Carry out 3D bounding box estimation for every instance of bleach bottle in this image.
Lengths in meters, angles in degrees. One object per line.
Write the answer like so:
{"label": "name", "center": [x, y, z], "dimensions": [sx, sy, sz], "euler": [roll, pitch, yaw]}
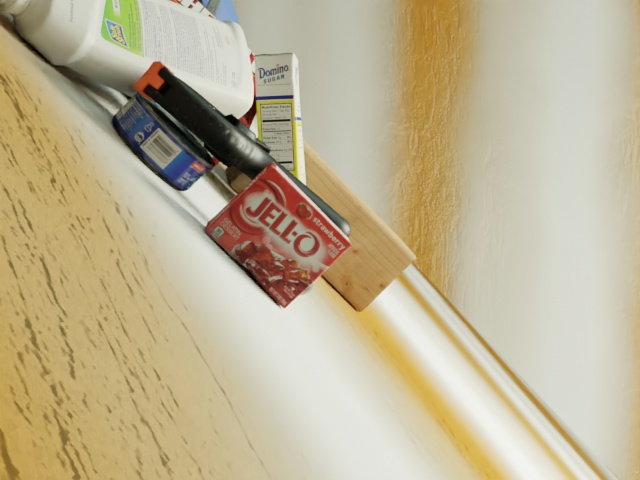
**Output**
{"label": "bleach bottle", "center": [-0.162, -0.171, 0.885], "dimensions": [0.250, 0.068, 0.102], "euler": [17, 54, -50]}

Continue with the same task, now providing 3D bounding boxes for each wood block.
{"label": "wood block", "center": [0.000, -0.030, 1.186], "dimensions": [0.206, 0.090, 0.091], "euler": [45, 5, -15]}

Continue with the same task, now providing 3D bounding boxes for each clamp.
{"label": "clamp", "center": [-0.075, -0.084, 0.887], "dimensions": [0.209, 0.036, 0.165], "euler": [38, 4, -37]}

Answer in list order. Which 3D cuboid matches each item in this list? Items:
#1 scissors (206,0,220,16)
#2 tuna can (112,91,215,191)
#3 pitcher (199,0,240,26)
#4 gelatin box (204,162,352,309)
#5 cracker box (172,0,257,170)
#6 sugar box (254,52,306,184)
{"label": "scissors", "center": [-0.137, -0.237, 1.326], "dimensions": [0.096, 0.016, 0.201], "euler": [43, 51, -11]}
{"label": "tuna can", "center": [-0.127, -0.080, 0.862], "dimensions": [0.086, 0.034, 0.086], "euler": [46, 5, -6]}
{"label": "pitcher", "center": [-0.181, -0.326, 1.432], "dimensions": [0.149, 0.145, 0.243], "euler": [-33, 104, -54]}
{"label": "gelatin box", "center": [-0.032, -0.004, 0.821], "dimensions": [0.089, 0.073, 0.030], "euler": [45, 6, -9]}
{"label": "cracker box", "center": [-0.137, -0.182, 1.110], "dimensions": [0.164, 0.072, 0.213], "euler": [43, 20, -14]}
{"label": "sugar box", "center": [-0.039, -0.095, 1.068], "dimensions": [0.093, 0.048, 0.176], "euler": [-73, 158, -85]}
